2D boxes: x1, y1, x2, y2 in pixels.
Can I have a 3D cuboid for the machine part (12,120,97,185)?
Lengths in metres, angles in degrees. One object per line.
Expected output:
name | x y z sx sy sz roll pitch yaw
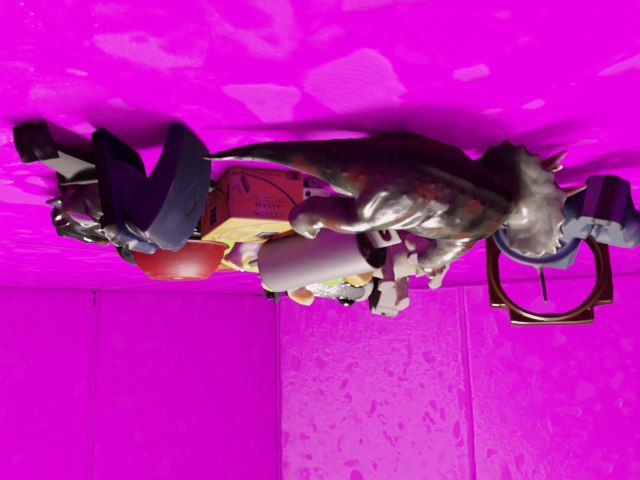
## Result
machine part | -0.248 -0.080 0.539 0.084 0.039 0.139 3 173 5

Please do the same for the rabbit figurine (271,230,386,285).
rabbit figurine | -0.002 -0.003 0.863 0.162 0.121 0.173 6 -172 -24

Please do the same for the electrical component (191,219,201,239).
electrical component | -0.198 -0.026 0.838 0.115 0.058 0.134 -7 170 43

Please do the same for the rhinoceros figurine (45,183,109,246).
rhinoceros figurine | -0.298 -0.041 0.702 0.112 0.073 0.190 18 164 -34

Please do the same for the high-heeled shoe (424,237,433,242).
high-heeled shoe | 0.171 -0.031 0.801 0.248 0.086 0.145 6 -179 -44

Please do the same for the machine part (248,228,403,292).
machine part | 0.001 0.020 0.727 0.243 0.079 0.079 -16 165 33

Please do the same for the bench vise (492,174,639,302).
bench vise | 0.338 -0.011 0.742 0.224 0.129 0.240 4 155 19

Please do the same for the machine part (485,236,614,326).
machine part | 0.397 0.049 0.944 0.202 0.201 0.087 -4 168 20

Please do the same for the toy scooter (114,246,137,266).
toy scooter | -0.294 0.012 1.012 0.184 0.075 0.135 17 -167 -23

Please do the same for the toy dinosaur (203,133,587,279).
toy dinosaur | 0.105 -0.052 0.549 0.404 0.131 0.192 9 155 -33

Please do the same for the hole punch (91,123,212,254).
hole punch | -0.156 -0.048 0.531 0.092 0.115 0.142 -9 172 0

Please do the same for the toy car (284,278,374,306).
toy car | 0.010 0.085 1.084 0.202 0.056 0.073 11 129 -16

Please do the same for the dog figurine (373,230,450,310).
dog figurine | 0.136 0.005 0.983 0.172 0.191 0.121 -31 135 -2

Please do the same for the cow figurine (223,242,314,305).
cow figurine | -0.071 0.040 0.914 0.167 0.098 0.068 31 170 -12

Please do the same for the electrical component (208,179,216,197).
electrical component | -0.186 -0.059 0.678 0.078 0.045 0.102 -29 -170 -31

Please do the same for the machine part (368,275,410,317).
machine part | 0.138 0.069 1.116 0.056 0.179 0.179 7 170 -7

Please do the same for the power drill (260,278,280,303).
power drill | -0.021 0.072 1.191 0.207 0.086 0.232 -21 -171 -21

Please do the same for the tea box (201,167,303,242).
tea box | -0.096 -0.041 0.718 0.098 0.068 0.170 3 170 -22
